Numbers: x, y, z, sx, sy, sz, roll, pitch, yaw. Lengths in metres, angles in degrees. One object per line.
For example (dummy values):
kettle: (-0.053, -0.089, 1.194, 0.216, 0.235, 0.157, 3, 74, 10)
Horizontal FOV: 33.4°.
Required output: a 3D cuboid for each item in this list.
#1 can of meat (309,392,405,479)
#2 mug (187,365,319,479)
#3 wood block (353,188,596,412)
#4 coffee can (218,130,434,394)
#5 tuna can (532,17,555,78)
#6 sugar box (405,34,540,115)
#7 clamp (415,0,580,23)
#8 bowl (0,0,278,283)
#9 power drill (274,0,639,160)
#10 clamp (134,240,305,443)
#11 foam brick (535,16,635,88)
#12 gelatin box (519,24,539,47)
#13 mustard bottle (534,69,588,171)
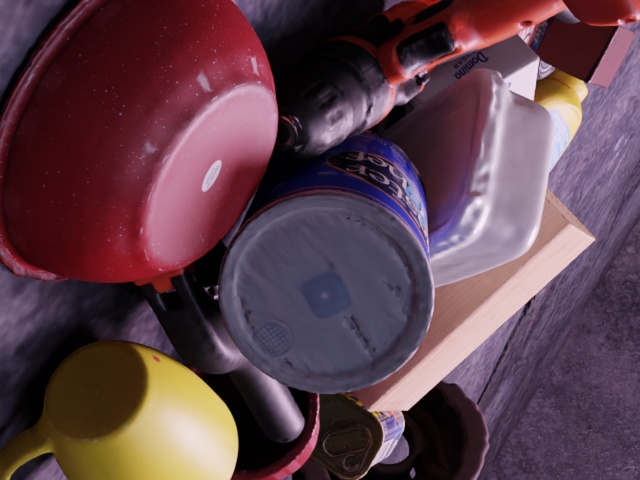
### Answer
can of meat: (0.013, 0.145, 0.870, 0.057, 0.102, 0.083, -62, 162, 6)
mug: (-0.050, 0.126, 0.705, 0.117, 0.093, 0.081, -55, 165, -12)
wood block: (0.100, 0.033, 0.832, 0.206, 0.091, 0.090, -45, 156, 14)
coffee can: (0.008, 0.004, 0.566, 0.140, 0.103, 0.103, -76, -170, -70)
tuna can: (0.198, -0.186, 0.924, 0.086, 0.034, 0.086, -48, 158, -27)
sugar box: (0.114, -0.081, 0.823, 0.093, 0.048, 0.176, -31, 153, -10)
clamp: (0.136, -0.189, 0.723, 0.209, 0.036, 0.164, -42, 137, -33)
bowl: (-0.067, -0.039, 0.464, 0.162, 0.055, 0.162, -48, 158, -27)
power drill: (0.073, -0.108, 0.546, 0.188, 0.057, 0.184, -18, -163, 34)
clamp: (-0.052, 0.033, 0.596, 0.039, 0.120, 0.171, -20, 146, 9)
foam brick: (0.219, -0.161, 0.879, 0.078, 0.051, 0.053, -9, 127, -64)
gelatin box: (0.149, -0.172, 0.828, 0.073, 0.030, 0.089, -40, 154, -43)
mustard bottle: (0.183, -0.085, 0.963, 0.191, 0.058, 0.096, -53, 143, -6)
